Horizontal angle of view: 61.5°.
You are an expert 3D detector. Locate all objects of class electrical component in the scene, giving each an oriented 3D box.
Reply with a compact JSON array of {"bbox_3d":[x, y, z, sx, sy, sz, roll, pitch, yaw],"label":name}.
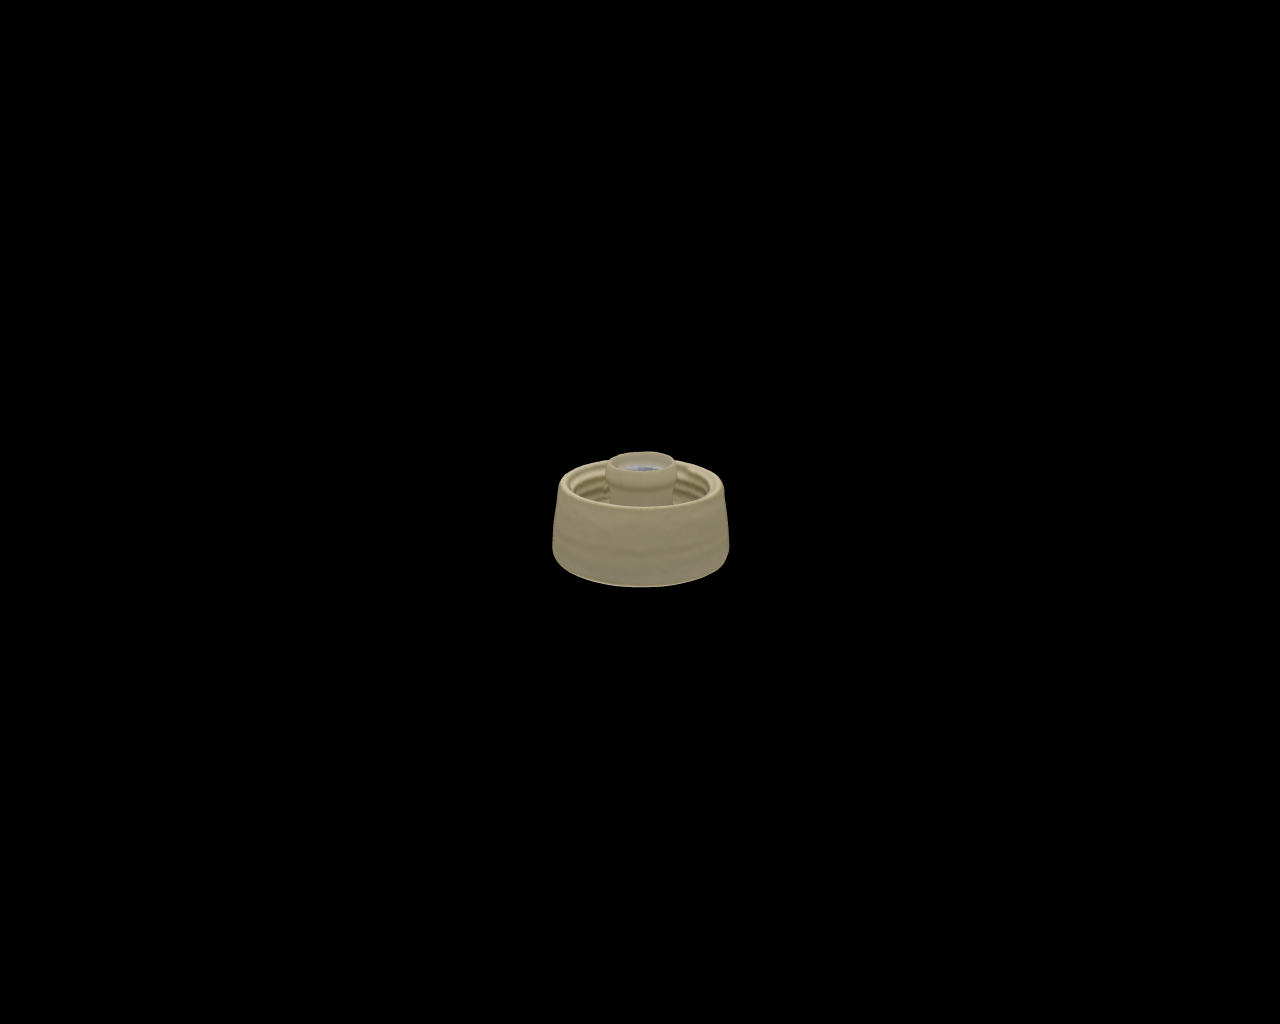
[{"bbox_3d":[0.001,-0.003,0.650,0.108,0.060,0.108,0,19,0],"label":"electrical component"}]
